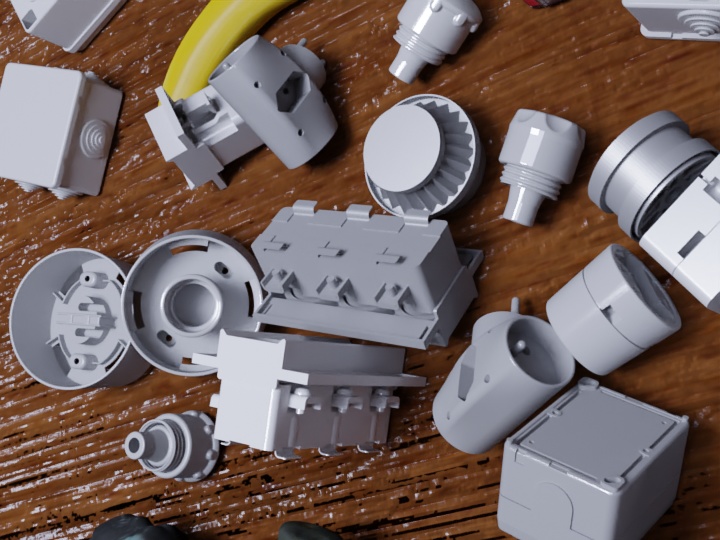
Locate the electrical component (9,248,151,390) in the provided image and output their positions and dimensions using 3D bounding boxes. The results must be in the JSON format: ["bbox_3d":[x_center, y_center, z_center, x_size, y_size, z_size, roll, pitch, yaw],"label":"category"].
[{"bbox_3d":[-0.190,0.036,0.762,0.099,0.064,0.099,-6,78,32],"label":"electrical component"}]

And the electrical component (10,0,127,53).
[{"bbox_3d":[-0.226,-0.247,0.839,0.109,0.056,0.108,-42,62,20],"label":"electrical component"}]

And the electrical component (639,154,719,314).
[{"bbox_3d":[0.194,-0.024,0.530,0.089,0.050,0.055,-50,59,16],"label":"electrical component"}]

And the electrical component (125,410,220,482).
[{"bbox_3d":[-0.127,0.116,0.708,0.048,0.062,0.048,-6,78,32],"label":"electrical component"}]

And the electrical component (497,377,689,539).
[{"bbox_3d":[0.120,0.102,0.540,0.062,0.096,0.061,21,121,34],"label":"electrical component"}]

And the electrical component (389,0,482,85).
[{"bbox_3d":[0.041,-0.144,0.656,0.048,0.048,0.062,45,113,30],"label":"electrical component"}]

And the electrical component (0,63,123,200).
[{"bbox_3d":[-0.235,-0.107,0.826,0.100,0.048,0.099,13,89,34],"label":"electrical component"}]

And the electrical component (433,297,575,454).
[{"bbox_3d":[0.079,0.050,0.591,0.077,0.043,0.079,-52,19,44],"label":"electrical component"}]

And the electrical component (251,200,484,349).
[{"bbox_3d":[0.000,0.000,0.638,0.121,0.063,0.078,7,45,34],"label":"electrical component"}]

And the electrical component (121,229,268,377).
[{"bbox_3d":[-0.109,0.022,0.705,0.099,0.064,0.099,0,90,-5],"label":"electrical component"}]

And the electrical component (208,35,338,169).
[{"bbox_3d":[-0.047,-0.119,0.696,0.043,0.077,0.079,-18,32,48],"label":"electrical component"}]

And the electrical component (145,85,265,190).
[{"bbox_3d":[-0.102,-0.094,0.725,0.064,0.081,0.042,-28,66,2],"label":"electrical component"}]

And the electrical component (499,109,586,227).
[{"bbox_3d":[0.098,-0.056,0.603,0.043,0.043,0.062,21,95,34],"label":"electrical component"}]

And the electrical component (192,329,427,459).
[{"bbox_3d":[-0.028,0.071,0.616,0.079,0.121,0.063,7,88,34],"label":"electrical component"}]

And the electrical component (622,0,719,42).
[{"bbox_3d":[0.190,-0.168,0.559,0.100,0.048,0.099,11,88,34],"label":"electrical component"}]

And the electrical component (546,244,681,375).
[{"bbox_3d":[0.131,0.022,0.562,0.047,0.055,0.055,-41,62,25],"label":"electrical component"}]
